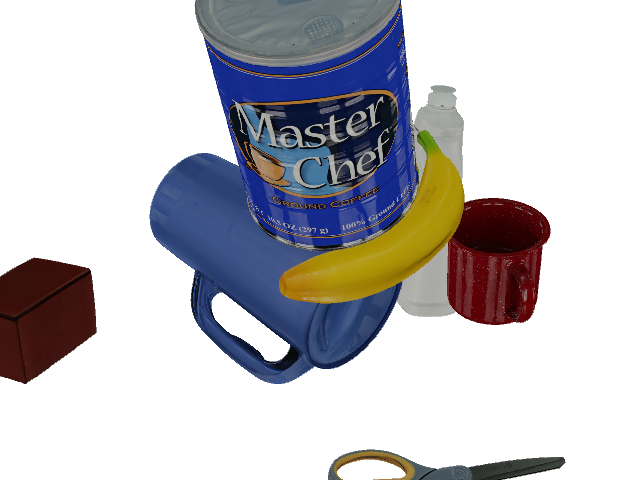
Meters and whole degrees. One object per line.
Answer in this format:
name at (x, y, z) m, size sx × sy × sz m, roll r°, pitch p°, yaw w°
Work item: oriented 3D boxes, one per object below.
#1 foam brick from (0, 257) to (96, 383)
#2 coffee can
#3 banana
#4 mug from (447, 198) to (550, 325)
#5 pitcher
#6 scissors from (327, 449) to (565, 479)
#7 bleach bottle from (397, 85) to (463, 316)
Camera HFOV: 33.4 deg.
foam brick at (-0.200, 0.053, 0.736) m, size 0.053 × 0.051 × 0.078 m, roll 11°, pitch 28°, yaw 26°
coffee can at (-0.002, -0.078, 0.573) m, size 0.103 × 0.102 × 0.140 m, roll 0°, pitch -41°, yaw 10°
banana at (0.051, -0.005, 0.752) m, size 0.070 × 0.037 × 0.197 m, roll 29°, pitch 48°, yaw 19°
mug at (0.158, 0.027, 0.938) m, size 0.093 × 0.081 × 0.117 m, roll -13°, pitch 35°, yaw -15°
pitcher at (-0.056, 0.018, 1.024) m, size 0.243 × 0.145 × 0.148 m, roll 31°, pitch 32°, yaw 31°
scissors at (0.106, 0.208, 0.863) m, size 0.201 × 0.016 × 0.096 m, roll 5°, pitch 44°, yaw -3°
bleach bottle at (0.127, -0.047, 1.203) m, size 0.068 × 0.251 × 0.102 m, roll -1°, pitch 23°, yaw -13°
